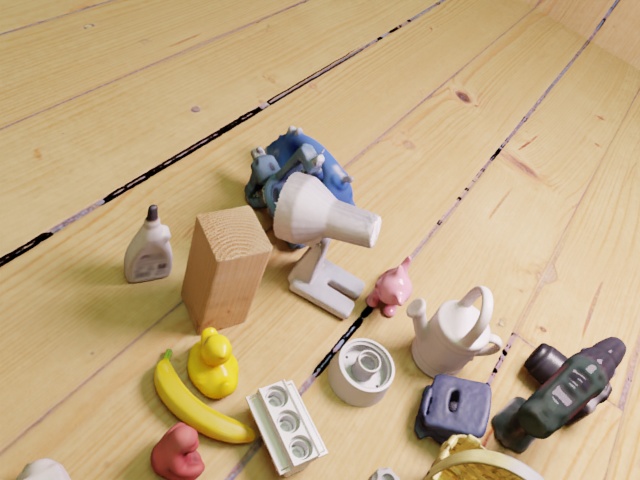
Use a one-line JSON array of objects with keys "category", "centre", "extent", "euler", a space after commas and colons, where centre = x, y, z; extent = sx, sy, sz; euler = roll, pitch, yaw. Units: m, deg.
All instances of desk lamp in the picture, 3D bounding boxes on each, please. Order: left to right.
[{"category": "desk lamp", "centre": [0.009, 0.004, 1.007], "extent": [0.203, 0.213, 0.118], "euler": [29, 47, 4]}]

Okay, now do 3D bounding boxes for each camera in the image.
[{"category": "camera", "centre": [0.463, 0.243, 1.062], "extent": [0.136, 0.100, 0.143], "euler": [41, 49, 15]}]

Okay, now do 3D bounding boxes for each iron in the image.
[{"category": "iron", "centre": [-0.025, -0.153, 1.177], "extent": [0.119, 0.141, 0.258], "euler": [-25, 64, -36]}]

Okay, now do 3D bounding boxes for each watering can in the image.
[{"category": "watering can", "centre": [0.233, 0.152, 0.982], "extent": [0.173, 0.194, 0.101], "euler": [3, 50, -20]}]

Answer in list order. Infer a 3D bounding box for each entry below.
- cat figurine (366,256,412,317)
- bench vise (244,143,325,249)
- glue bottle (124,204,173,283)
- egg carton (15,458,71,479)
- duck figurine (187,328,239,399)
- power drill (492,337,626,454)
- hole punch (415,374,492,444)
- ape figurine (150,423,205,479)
[{"category": "cat figurine", "centre": [0.141, 0.081, 1.060], "extent": [0.067, 0.117, 0.128], "euler": [30, 47, 6]}, {"category": "bench vise", "centre": [-0.070, -0.111, 1.070], "extent": [0.207, 0.219, 0.122], "euler": [38, 48, 12]}, {"category": "glue bottle", "centre": [-0.273, 0.003, 0.922], "extent": [0.078, 0.173, 0.037], "euler": [-8, 55, -27]}, {"category": "egg carton", "centre": [-0.334, 0.341, 0.679], "extent": [0.107, 0.069, 0.150], "euler": [-24, 63, -36]}, {"category": "duck figurine", "centre": [-0.158, 0.183, 0.874], "extent": [0.078, 0.086, 0.104], "euler": [-12, 56, -29]}, {"category": "power drill", "centre": [0.382, 0.261, 0.940], "extent": [0.230, 0.208, 0.075], "euler": [-26, 64, -36]}, {"category": "hole punch", "centre": [0.218, 0.278, 0.939], "extent": [0.101, 0.091, 0.109], "euler": [26, 46, 1]}, {"category": "ape figurine", "centre": [-0.187, 0.281, 0.773], "extent": [0.076, 0.092, 0.077], "euler": [6, 49, -17]}]
